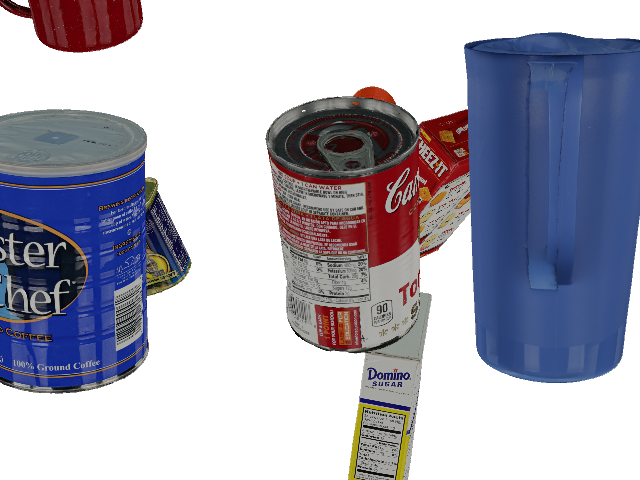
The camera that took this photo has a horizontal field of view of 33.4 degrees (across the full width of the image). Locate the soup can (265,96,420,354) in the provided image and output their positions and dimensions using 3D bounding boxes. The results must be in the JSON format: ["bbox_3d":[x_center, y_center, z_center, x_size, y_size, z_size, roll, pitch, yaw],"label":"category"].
[{"bbox_3d":[0.013,-0.006,0.498,0.068,0.102,0.068,-3,35,2],"label":"soup can"}]

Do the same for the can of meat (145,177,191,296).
[{"bbox_3d":[-0.171,0.004,0.911,0.102,0.084,0.057,-14,31,15],"label":"can of meat"}]

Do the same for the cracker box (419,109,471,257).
[{"bbox_3d":[0.126,-0.057,1.235,0.163,0.072,0.214,-22,-25,-46],"label":"cracker box"}]

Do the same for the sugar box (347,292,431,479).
[{"bbox_3d":[0.049,0.133,0.803,0.048,0.176,0.093,7,28,8],"label":"sugar box"}]

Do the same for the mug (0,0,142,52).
[{"bbox_3d":[-0.188,-0.191,0.788,0.117,0.081,0.093,-2,36,2],"label":"mug"}]

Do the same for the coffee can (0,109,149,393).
[{"bbox_3d":[-0.153,0.004,0.632,0.103,0.140,0.103,3,23,-1],"label":"coffee can"}]

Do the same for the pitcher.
[{"bbox_3d":[0.165,-0.023,0.761,0.149,0.243,0.145,-10,17,-29],"label":"pitcher"}]

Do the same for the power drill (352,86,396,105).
[{"bbox_3d":[0.037,-0.026,0.971,0.057,0.188,0.184,8,32,5],"label":"power drill"}]
